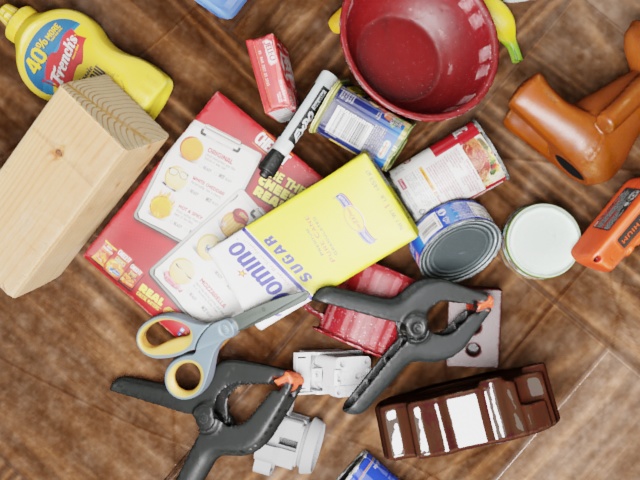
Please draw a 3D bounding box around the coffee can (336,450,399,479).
[{"bbox_3d":[0.064,0.288,1.031,0.140,0.102,0.103,40,94,5],"label":"coffee can"}]

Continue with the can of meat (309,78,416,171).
[{"bbox_3d":[0.044,-0.111,1.035,0.084,0.102,0.057,31,102,3],"label":"can of meat"}]

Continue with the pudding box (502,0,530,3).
[{"bbox_3d":[0.227,-0.258,1.019,0.113,0.090,0.039,-5,90,7],"label":"pudding box"}]

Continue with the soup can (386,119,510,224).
[{"bbox_3d":[0.124,-0.063,1.042,0.102,0.068,0.068,-31,86,6],"label":"soup can"}]

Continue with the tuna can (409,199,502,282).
[{"bbox_3d":[0.130,0.001,1.033,0.086,0.086,0.034,-30,49,6],"label":"tuna can"}]

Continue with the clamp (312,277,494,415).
[{"bbox_3d":[0.081,0.092,0.985,0.171,0.039,0.120,-8,100,-13],"label":"clamp"}]

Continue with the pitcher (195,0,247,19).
[{"bbox_3d":[-0.059,-0.337,1.030,0.145,0.149,0.243,36,97,5],"label":"pitcher"}]

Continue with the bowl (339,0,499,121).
[{"bbox_3d":[0.085,-0.181,1.008,0.162,0.055,0.162,4,76,-18],"label":"bowl"}]

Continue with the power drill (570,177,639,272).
[{"bbox_3d":[0.328,0.046,1.001,0.187,0.057,0.184,39,86,-13],"label":"power drill"}]

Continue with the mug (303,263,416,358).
[{"bbox_3d":[0.039,0.061,1.040,0.117,0.093,0.081,22,87,-3],"label":"mug"}]

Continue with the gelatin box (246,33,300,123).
[{"bbox_3d":[-0.042,-0.158,1.051,0.030,0.089,0.073,-15,88,7],"label":"gelatin box"}]

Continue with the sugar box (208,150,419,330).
[{"bbox_3d":[-0.006,0.001,0.991,0.176,0.048,0.093,-32,93,10],"label":"sugar box"}]

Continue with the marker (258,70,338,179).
[{"bbox_3d":[-0.022,-0.110,1.022,0.020,0.020,0.121,32,80,6],"label":"marker"}]

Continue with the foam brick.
[{"bbox_3d":[0.150,0.084,1.047,0.053,0.051,0.078,1,90,7],"label":"foam brick"}]

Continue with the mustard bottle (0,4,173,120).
[{"bbox_3d":[-0.251,-0.180,1.092,0.191,0.058,0.096,37,99,6],"label":"mustard bottle"}]

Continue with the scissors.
[{"bbox_3d":[-0.087,0.101,1.002,0.202,0.016,0.096,-7,102,29],"label":"scissors"}]

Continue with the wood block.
[{"bbox_3d":[-0.255,-0.052,1.046,0.091,0.090,0.206,44,114,4],"label":"wood block"}]

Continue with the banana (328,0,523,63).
[{"bbox_3d":[0.109,-0.226,1.059,0.198,0.037,0.069,11,90,7],"label":"banana"}]

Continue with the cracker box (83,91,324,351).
[{"bbox_3d":[-0.103,-0.013,1.068,0.164,0.072,0.214,40,93,4],"label":"cracker box"}]

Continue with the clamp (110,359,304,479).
[{"bbox_3d":[-0.106,0.187,1.049,0.210,0.036,0.164,-22,74,22],"label":"clamp"}]
